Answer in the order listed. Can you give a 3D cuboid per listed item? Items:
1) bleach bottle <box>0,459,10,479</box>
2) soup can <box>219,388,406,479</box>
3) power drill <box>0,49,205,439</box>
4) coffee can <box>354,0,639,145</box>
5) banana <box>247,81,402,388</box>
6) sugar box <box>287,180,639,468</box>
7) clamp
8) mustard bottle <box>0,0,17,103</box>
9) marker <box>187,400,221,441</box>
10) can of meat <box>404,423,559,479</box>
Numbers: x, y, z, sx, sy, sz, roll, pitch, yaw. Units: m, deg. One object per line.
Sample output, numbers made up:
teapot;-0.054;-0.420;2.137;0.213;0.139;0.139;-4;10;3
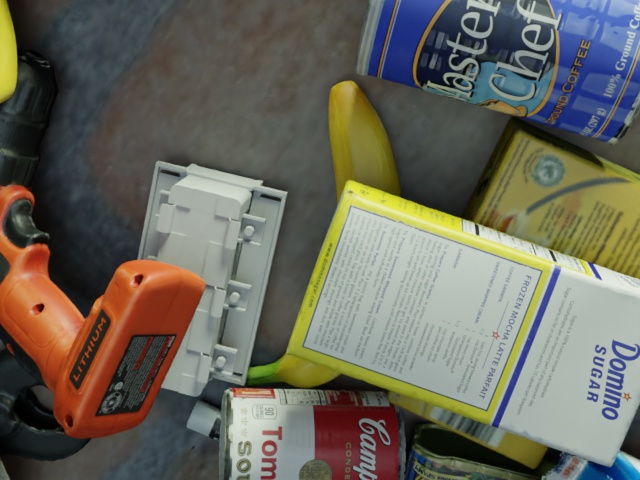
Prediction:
bleach bottle;-0.244;0.214;0.669;0.102;0.068;0.251;9;112;2
soup can;-0.006;0.121;0.623;0.102;0.068;0.068;3;103;-7
power drill;-0.151;0.006;0.596;0.188;0.057;0.184;34;107;32
coffee can;0.099;-0.117;0.550;0.140;0.102;0.103;16;104;3
banana;0.012;0.010;0.623;0.069;0.037;0.198;18;104;2
sugar box;0.081;0.042;0.549;0.176;0.048;0.093;19;104;0
clamp;-0.205;0.097;0.667;0.171;0.039;0.120;-19;111;11
mustard bottle;-0.263;-0.112;0.601;0.192;0.058;0.096;-3;109;28
marker;-0.025;0.132;0.665;0.121;0.020;0.020;24;104;1
can of meat;0.093;0.165;0.640;0.102;0.057;0.084;13;101;3
